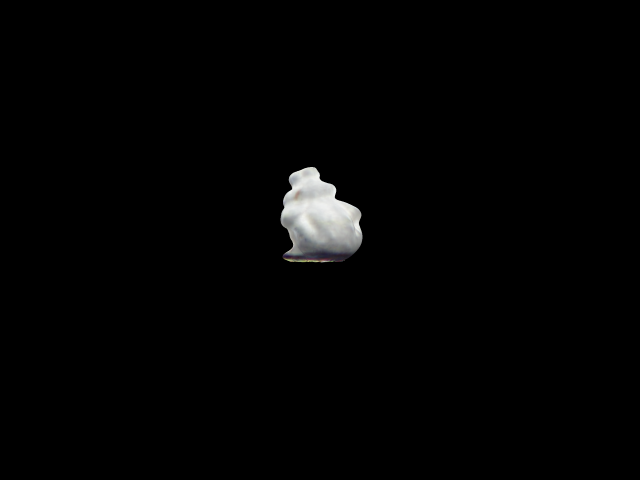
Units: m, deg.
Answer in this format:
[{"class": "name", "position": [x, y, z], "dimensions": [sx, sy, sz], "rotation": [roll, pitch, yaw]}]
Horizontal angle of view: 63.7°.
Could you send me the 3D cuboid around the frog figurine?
[{"class": "frog figurine", "position": [0.003, -0.043, 0.850], "dimensions": [0.137, 0.160, 0.122], "rotation": [0, -1, -11]}]
